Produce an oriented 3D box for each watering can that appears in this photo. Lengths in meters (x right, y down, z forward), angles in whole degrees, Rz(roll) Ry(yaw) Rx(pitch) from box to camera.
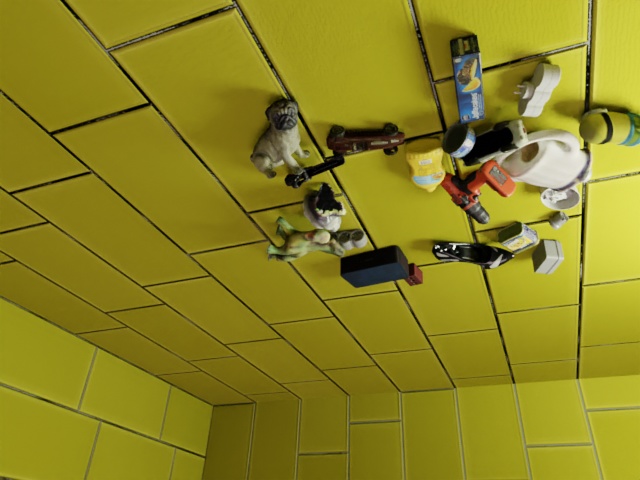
[{"bbox_3d":[0.551,-0.190,1.359,0.224,0.106,0.342,15,158,-15],"label":"watering can"}]

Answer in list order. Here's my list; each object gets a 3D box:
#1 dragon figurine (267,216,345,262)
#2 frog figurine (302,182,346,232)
[{"bbox_3d":[-0.041,0.031,1.686,0.243,0.124,0.404,13,165,4],"label":"dragon figurine"},{"bbox_3d":[0.005,-0.078,1.552,0.138,0.124,0.156,38,154,6],"label":"frog figurine"}]
